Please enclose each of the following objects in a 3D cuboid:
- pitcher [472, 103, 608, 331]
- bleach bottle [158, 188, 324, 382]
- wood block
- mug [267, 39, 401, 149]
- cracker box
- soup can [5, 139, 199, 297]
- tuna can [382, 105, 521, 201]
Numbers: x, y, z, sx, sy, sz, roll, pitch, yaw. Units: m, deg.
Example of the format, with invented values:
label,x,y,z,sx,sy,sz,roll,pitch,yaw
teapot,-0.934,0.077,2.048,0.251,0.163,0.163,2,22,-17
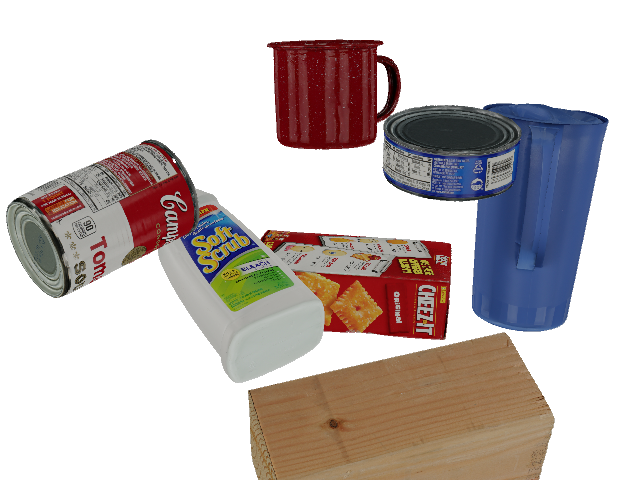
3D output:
label,x,y,z,sx,sy,sz,roll,pitch,yaw
pitcher,0.231,-0.025,1.171,0.149,0.243,0.145,-7,19,-34
bleach bottle,-0.104,0.020,0.978,0.102,0.068,0.251,-21,44,-28
wood block,0.057,0.148,0.801,0.206,0.090,0.091,-11,44,-12
mug,0.015,-0.120,0.864,0.117,0.081,0.093,-9,15,-32
cracker box,0.030,0.046,1.140,0.214,0.072,0.164,4,15,7
soup can,-0.137,-0.015,0.677,0.102,0.068,0.069,-29,17,-34
tuna can,0.082,-0.056,0.671,0.086,0.034,0.086,0,26,0
